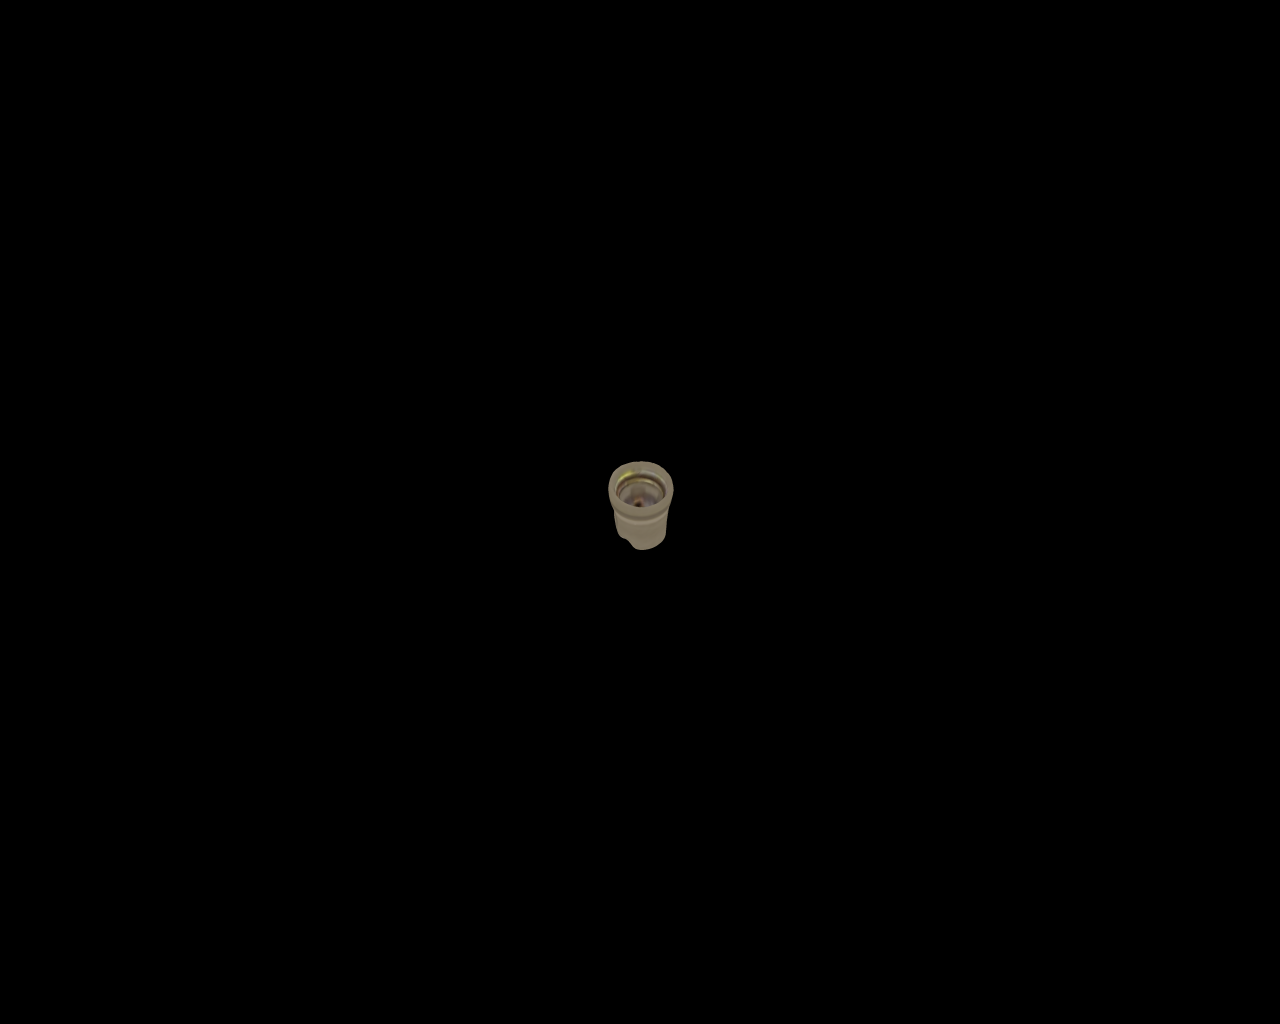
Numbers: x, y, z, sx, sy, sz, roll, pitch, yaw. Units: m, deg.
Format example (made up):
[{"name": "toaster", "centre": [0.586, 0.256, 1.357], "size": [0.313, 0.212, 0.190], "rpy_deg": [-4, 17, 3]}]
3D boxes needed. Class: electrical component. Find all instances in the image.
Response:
[{"name": "electrical component", "centre": [0.001, -0.003, 0.650], "size": [0.040, 0.040, 0.046], "rpy_deg": [0, -40, 0]}]
